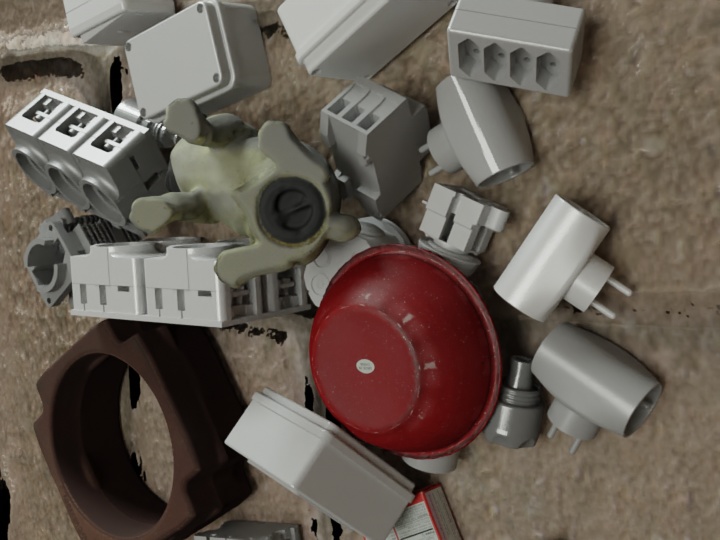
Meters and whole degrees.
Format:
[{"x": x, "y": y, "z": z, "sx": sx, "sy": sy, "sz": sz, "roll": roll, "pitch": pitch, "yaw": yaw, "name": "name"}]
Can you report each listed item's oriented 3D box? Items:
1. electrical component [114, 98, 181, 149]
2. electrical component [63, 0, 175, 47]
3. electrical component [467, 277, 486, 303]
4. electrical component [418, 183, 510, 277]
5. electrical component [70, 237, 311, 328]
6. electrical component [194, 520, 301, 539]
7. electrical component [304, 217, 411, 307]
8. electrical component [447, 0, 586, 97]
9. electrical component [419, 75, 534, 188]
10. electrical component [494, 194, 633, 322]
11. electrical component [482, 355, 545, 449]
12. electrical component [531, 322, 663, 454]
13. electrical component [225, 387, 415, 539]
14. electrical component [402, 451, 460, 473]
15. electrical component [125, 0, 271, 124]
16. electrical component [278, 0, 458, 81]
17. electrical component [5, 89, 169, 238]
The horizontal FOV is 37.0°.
[{"x": -0.189, "y": -0.128, "z": 0.972, "sx": 0.078, "sy": 0.040, "sz": 0.040, "roll": 24, "pitch": 111, "yaw": 33, "name": "electrical component"}, {"x": -0.212, "y": -0.241, "z": 0.960, "sx": 0.096, "sy": 0.062, "sz": 0.061, "roll": -13, "pitch": 88, "yaw": 39, "name": "electrical component"}, {"x": 0.060, "y": 0.032, "z": 0.798, "sx": 0.062, "sy": 0.048, "sz": 0.048, "roll": -15, "pitch": 87, "yaw": 45, "name": "electrical component"}, {"x": 0.071, "y": -0.028, "z": 0.780, "sx": 0.066, "sy": 0.048, "sz": 0.055, "roll": 29, "pitch": 105, "yaw": 32, "name": "electrical component"}, {"x": -0.148, "y": 0.006, "z": 0.917, "sx": 0.186, "sy": 0.105, "sz": 0.060, "roll": 2, "pitch": 97, "yaw": 38, "name": "electrical component"}, {"x": -0.097, "y": 0.256, "z": 0.947, "sx": 0.089, "sy": 0.050, "sz": 0.055, "roll": -7, "pitch": 91, "yaw": 39, "name": "electrical component"}, {"x": 0.000, "y": 0.000, "z": 0.835, "sx": 0.080, "sy": 0.051, "sz": 0.080, "roll": 6, "pitch": 100, "yaw": 37, "name": "electrical component"}, {"x": 0.110, "y": -0.166, "z": 0.722, "sx": 0.083, "sy": 0.047, "sz": 0.075, "roll": 13, "pitch": 62, "yaw": 15, "name": "electrical component"}, {"x": 0.075, "y": -0.094, "z": 0.767, "sx": 0.079, "sy": 0.044, "sz": 0.077, "roll": -29, "pitch": 78, "yaw": 37, "name": "electrical component"}, {"x": 0.144, "y": 0.002, "z": 0.724, "sx": 0.079, "sy": 0.043, "sz": 0.077, "roll": 34, "pitch": 103, "yaw": 9, "name": "electrical component"}, {"x": 0.111, "y": 0.093, "z": 0.766, "sx": 0.043, "sy": 0.043, "sz": 0.062, "roll": 17, "pitch": 105, "yaw": 35, "name": "electrical component"}, {"x": 0.153, "y": 0.088, "z": 0.732, "sx": 0.077, "sy": 0.043, "sz": 0.079, "roll": 36, "pitch": 117, "yaw": 29, "name": "electrical component"}, {"x": -0.031, "y": 0.150, "z": 0.826, "sx": 0.109, "sy": 0.109, "sz": 0.056, "roll": 18, "pitch": 70, "yaw": 53, "name": "electrical component"}, {"x": 0.060, "y": 0.106, "z": 0.808, "sx": 0.043, "sy": 0.043, "sz": 0.081, "roll": 21, "pitch": 109, "yaw": 34, "name": "electrical component"}, {"x": -0.140, "y": -0.176, "z": 0.916, "sx": 0.113, "sy": 0.057, "sz": 0.078, "roll": -15, "pitch": 87, "yaw": 39, "name": "electrical component"}, {"x": 0.006, "y": -0.193, "z": 0.787, "sx": 0.113, "sy": 0.078, "sz": 0.057, "roll": -35, "pitch": 72, "yaw": 36, "name": "electrical component"}, {"x": -0.245, "y": -0.096, "z": 0.981, "sx": 0.150, "sy": 0.061, "sz": 0.089, "roll": 23, "pitch": 150, "yaw": 34, "name": "electrical component"}]
